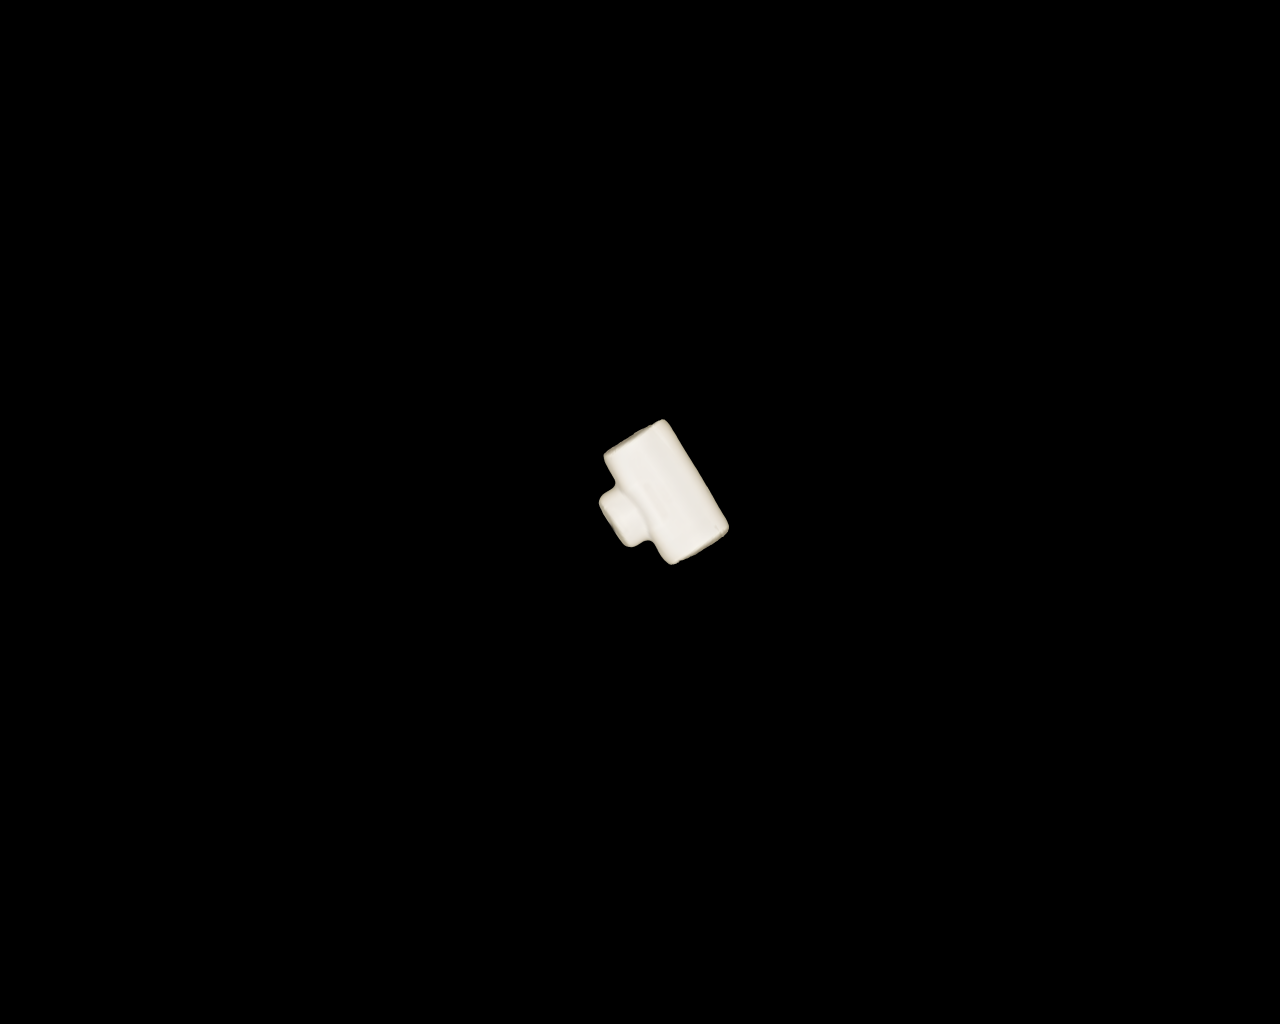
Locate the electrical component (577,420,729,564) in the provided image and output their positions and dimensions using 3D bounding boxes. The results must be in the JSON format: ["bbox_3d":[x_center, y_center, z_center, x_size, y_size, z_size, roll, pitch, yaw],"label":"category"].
[{"bbox_3d":[0.001,-0.003,0.650,0.079,0.077,0.043,-32,4,2],"label":"electrical component"}]
